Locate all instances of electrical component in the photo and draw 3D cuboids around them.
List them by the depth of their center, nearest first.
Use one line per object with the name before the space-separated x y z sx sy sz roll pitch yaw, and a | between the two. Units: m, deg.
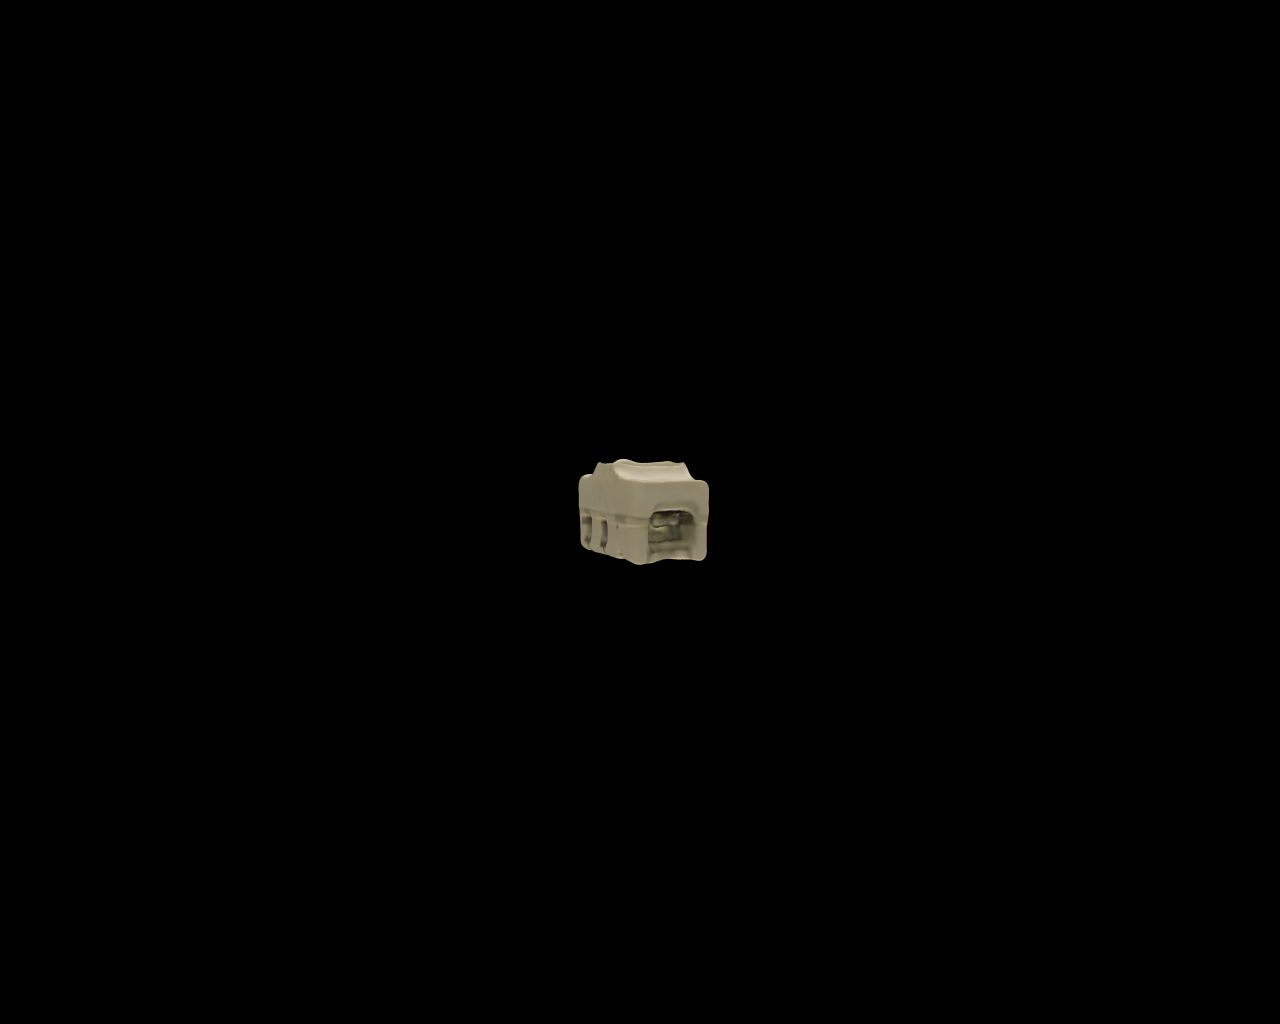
electrical component | 0.001 -0.003 0.650 0.050 0.055 0.089 -2 5 -24
